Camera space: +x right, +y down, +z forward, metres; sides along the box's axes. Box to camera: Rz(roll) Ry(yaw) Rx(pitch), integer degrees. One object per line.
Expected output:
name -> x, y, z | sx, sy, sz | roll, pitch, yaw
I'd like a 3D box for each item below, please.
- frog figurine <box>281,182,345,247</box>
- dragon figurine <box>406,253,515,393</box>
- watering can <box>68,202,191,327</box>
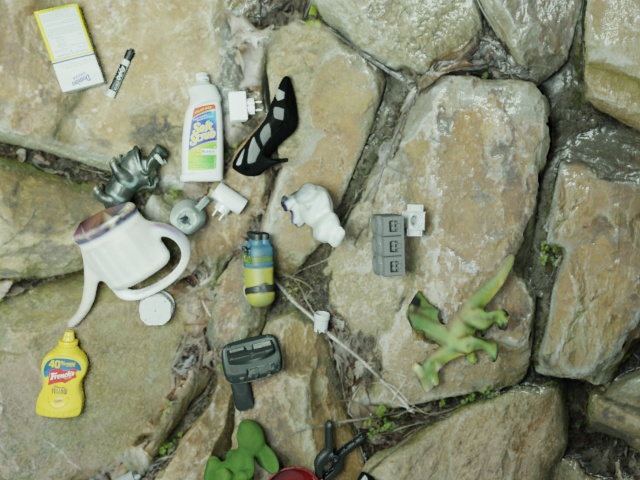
frog figurine -> 0.004, -0.062, 1.224 | 0.161, 0.134, 0.125 | 24, 48, 31
dragon figurine -> 0.351, 0.205, 1.358 | 0.242, 0.410, 0.122 | 15, 0, -5
watering can -> -0.462, 0.051, 1.141 | 0.347, 0.221, 0.106 | -28, 22, 3
